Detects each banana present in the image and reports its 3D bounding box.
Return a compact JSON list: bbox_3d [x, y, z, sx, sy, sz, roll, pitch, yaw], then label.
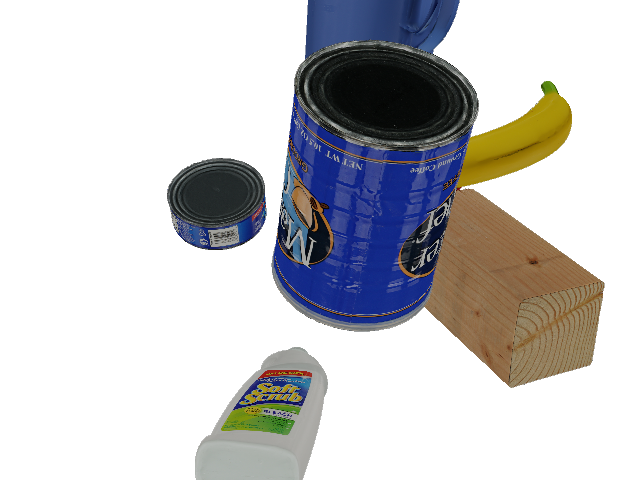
[{"bbox_3d":[0.129,-0.072,0.827,0.197,0.037,0.070,-24,29,-24],"label":"banana"}]

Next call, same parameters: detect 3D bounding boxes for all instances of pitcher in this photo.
[{"bbox_3d":[0.054,-0.211,0.938,0.145,0.243,0.149,8,15,7],"label":"pitcher"}]

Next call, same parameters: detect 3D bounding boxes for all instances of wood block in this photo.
[{"bbox_3d":[0.158,0.036,0.996,0.090,0.090,0.206,-11,30,-23],"label":"wood block"}]

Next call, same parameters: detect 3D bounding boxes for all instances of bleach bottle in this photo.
[{"bbox_3d":[-0.050,0.173,1.089,0.102,0.068,0.250,4,20,6],"label":"bleach bottle"}]

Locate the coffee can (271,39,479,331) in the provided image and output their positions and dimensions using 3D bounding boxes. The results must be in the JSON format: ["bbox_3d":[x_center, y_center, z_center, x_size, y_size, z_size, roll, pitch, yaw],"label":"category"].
[{"bbox_3d":[0.028,-0.031,0.628,0.102,0.140,0.103,5,42,-5],"label":"coffee can"}]

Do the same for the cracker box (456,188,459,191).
[{"bbox_3d":[0.072,-0.034,1.251,0.163,0.072,0.214,-23,-23,-50],"label":"cracker box"}]

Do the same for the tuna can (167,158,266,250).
[{"bbox_3d":[-0.090,-0.032,0.940,0.086,0.086,0.034,0,-44,3],"label":"tuna can"}]
